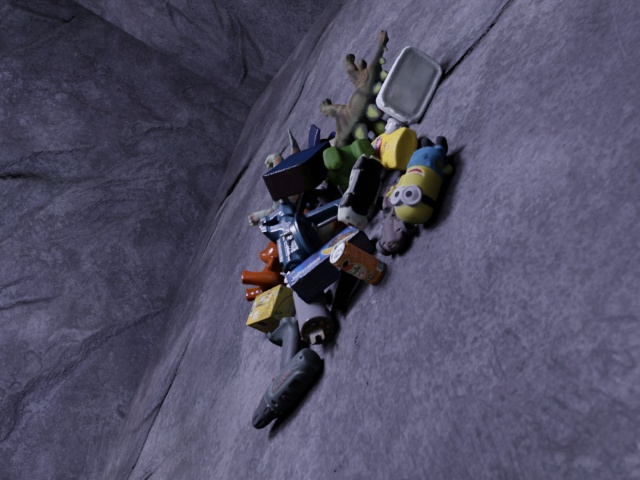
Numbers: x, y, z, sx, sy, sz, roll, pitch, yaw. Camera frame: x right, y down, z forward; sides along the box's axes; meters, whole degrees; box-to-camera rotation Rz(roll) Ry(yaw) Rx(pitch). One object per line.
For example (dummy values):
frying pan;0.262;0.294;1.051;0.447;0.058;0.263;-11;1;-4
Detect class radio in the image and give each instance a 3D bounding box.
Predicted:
radio;-0.046;-0.176;1.361;0.131;0.073;0.229;-17;16;22

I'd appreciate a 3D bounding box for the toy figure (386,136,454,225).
toy figure;0.203;-0.114;1.042;0.180;0.089;0.082;-62;17;-24

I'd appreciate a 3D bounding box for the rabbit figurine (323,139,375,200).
rabbit figurine;0.075;-0.132;1.300;0.159;0.121;0.170;118;136;-68

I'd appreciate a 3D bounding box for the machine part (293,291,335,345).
machine part;-0.016;0.160;1.225;0.079;0.079;0.243;-56;19;17

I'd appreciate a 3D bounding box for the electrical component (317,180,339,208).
electrical component;0.033;-0.113;1.439;0.075;0.048;0.119;-19;-30;-47

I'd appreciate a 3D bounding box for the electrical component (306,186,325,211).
electrical component;-0.016;-0.124;1.604;0.102;0.078;0.045;-105;18;-55

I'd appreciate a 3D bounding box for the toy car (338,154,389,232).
toy car;0.096;-0.109;1.184;0.056;0.073;0.202;-50;15;53

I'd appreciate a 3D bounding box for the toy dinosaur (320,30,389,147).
toy dinosaur;0.094;-0.317;1.430;0.199;0.105;0.470;47;127;36

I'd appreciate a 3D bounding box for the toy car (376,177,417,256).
toy car;0.154;-0.056;1.126;0.089;0.053;0.202;-49;25;40

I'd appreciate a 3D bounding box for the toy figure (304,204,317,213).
toy figure;-0.054;-0.062;1.634;0.064;0.057;0.154;6;67;50

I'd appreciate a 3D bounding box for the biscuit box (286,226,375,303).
biscuit box;0.022;0.051;1.194;0.203;0.062;0.059;-38;24;1

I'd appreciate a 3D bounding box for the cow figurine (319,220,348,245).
cow figurine;-0.003;-0.004;1.395;0.194;0.085;0.127;-62;26;9

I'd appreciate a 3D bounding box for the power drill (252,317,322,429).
power drill;-0.086;0.290;1.226;0.232;0.086;0.207;-49;20;29

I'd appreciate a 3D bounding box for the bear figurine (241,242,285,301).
bear figurine;-0.157;0.075;1.603;0.120;0.132;0.196;85;-177;-48

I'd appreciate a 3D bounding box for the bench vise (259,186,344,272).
bench vise;-0.023;-0.040;1.276;0.241;0.128;0.224;-26;37;17

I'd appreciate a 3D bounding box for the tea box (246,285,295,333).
tea box;-0.129;0.191;1.472;0.170;0.068;0.098;-26;41;57

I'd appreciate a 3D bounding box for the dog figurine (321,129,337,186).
dog figurine;0.044;-0.267;1.629;0.190;0.121;0.172;-51;21;-11

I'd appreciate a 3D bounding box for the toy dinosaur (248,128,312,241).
toy dinosaur;-0.081;-0.132;1.532;0.192;0.131;0.404;9;87;36

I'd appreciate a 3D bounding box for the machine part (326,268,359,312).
machine part;0.056;0.091;1.157;0.039;0.084;0.138;32;104;45

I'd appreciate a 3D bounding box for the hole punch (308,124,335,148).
hole punch;-0.002;-0.320;1.796;0.115;0.092;0.142;-62;23;12
